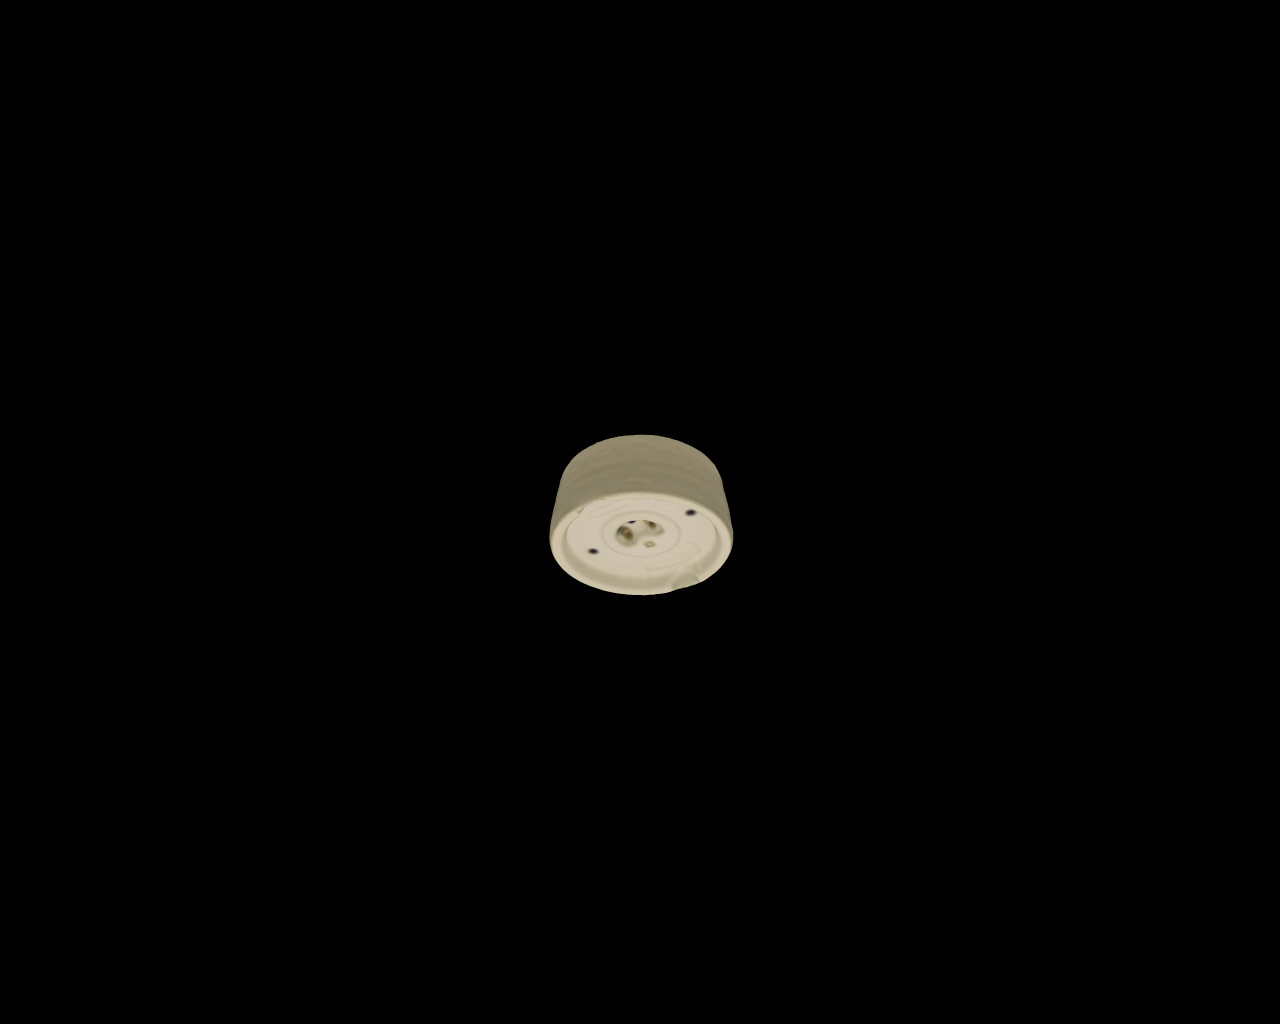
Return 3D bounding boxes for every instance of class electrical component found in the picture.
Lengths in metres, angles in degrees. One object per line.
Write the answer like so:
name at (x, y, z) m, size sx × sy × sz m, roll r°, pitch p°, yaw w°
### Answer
electrical component at (0.001, -0.003, 0.650) m, size 0.108 × 0.060 × 0.108 m, roll 0°, pitch -37°, yaw 0°
